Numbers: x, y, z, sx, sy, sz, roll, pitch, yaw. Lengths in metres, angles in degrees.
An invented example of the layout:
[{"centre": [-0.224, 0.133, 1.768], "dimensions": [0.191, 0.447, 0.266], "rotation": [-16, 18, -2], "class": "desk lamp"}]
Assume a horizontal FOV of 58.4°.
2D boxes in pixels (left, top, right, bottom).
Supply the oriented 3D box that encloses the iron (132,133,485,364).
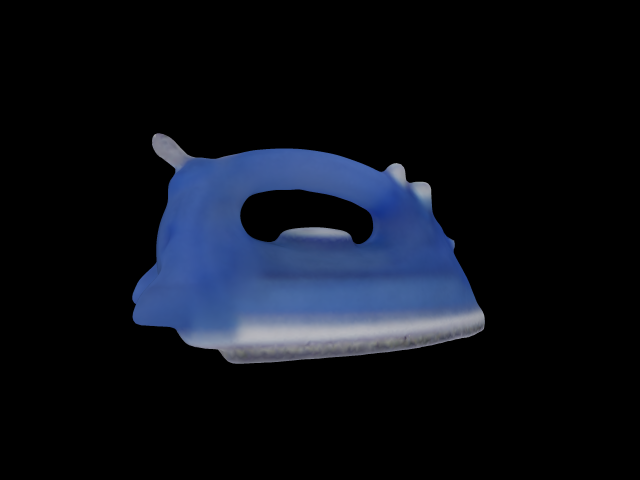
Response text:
[{"centre": [0.004, 0.001, 0.400], "dimensions": [0.259, 0.141, 0.118], "rotation": [-1, 4, -19], "class": "iron"}]
